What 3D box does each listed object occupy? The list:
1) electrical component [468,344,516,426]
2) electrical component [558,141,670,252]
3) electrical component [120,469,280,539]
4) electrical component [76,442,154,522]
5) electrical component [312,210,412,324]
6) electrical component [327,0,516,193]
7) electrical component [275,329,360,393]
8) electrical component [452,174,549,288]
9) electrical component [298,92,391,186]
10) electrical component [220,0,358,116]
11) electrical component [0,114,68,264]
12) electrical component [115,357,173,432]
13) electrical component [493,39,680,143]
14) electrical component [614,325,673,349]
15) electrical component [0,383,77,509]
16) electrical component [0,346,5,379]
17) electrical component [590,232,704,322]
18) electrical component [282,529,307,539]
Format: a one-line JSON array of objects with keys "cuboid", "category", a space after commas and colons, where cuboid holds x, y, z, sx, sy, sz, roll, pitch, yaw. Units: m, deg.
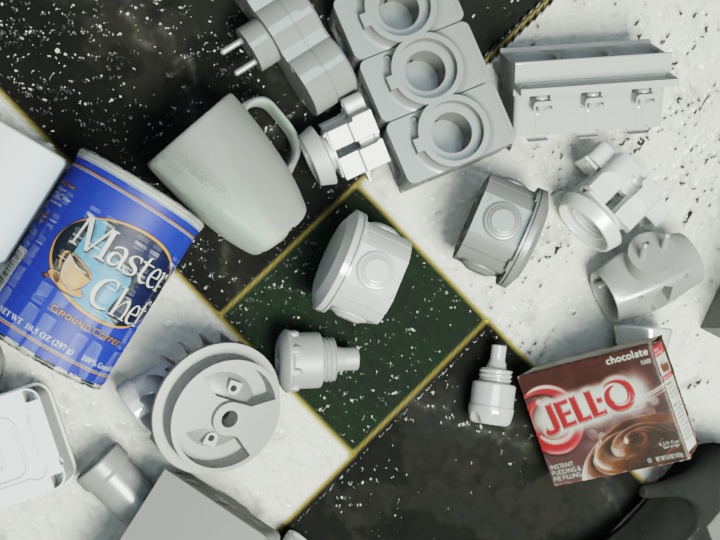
[{"cuboid": [0.104, 0.089, 0.831, 0.035, 0.035, 0.061, 9, 83, -6], "category": "electrical component"}, {"cuboid": [0.193, -0.052, 0.838, 0.057, 0.058, 0.078, -45, 93, -10], "category": "electrical component"}, {"cuboid": [-0.136, 0.231, 0.772, 0.089, 0.061, 0.150, 30, 84, 13], "category": "electrical component"}, {"cuboid": [-0.178, 0.157, 0.792, 0.040, 0.040, 0.046, -42, 98, -7], "category": "electrical component"}, {"cuboid": [0.000, 0.000, 0.802, 0.051, 0.080, 0.080, 24, 84, -11], "category": "electrical component"}, {"cuboid": [0.046, -0.147, 0.823, 0.089, 0.062, 0.150, -23, 90, -8], "category": "electrical component"}, {"cuboid": [-0.032, 0.068, 0.812, 0.062, 0.048, 0.048, -1, 87, -14], "category": "electrical component"}, {"cuboid": [0.107, -0.031, 0.816, 0.051, 0.080, 0.080, 23, 84, 0], "category": "electrical component"}, {"cuboid": [-0.014, -0.094, 0.819, 0.055, 0.048, 0.066, -26, 113, -6], "category": "electrical component"}, {"cuboid": [-0.070, -0.176, 0.816, 0.074, 0.052, 0.138, -34, 91, -7], "category": "electrical component"}, {"cuboid": [-0.271, -0.061, 0.787, 0.100, 0.048, 0.099, 31, 84, -4], "category": "electrical component"}, {"cuboid": [-0.152, 0.091, 0.798, 0.046, 0.040, 0.040, -34, 91, -14], "category": "electrical component"}, {"cuboid": [0.172, -0.139, 0.834, 0.121, 0.078, 0.063, -5, 116, -7], "category": "electrical component"}, {"cuboid": [0.220, 0.072, 0.841, 0.045, 0.045, 0.055, 5, 87, -7], "category": "electrical component"}, {"cuboid": [-0.270, 0.134, 0.772, 0.113, 0.057, 0.078, -19, 89, -7], "category": "electrical component"}, {"cuboid": [-0.287, 0.068, 0.779, 0.055, 0.047, 0.055, 0, 87, -7], "category": "electrical component"}, {"cuboid": [0.224, -0.003, 0.830, 0.077, 0.079, 0.043, -24, 60, -7], "category": "electrical component"}, {"cuboid": [-0.059, 0.232, 0.801, 0.044, 0.044, 0.065, 44, 88, -3], "category": "electrical component"}]
